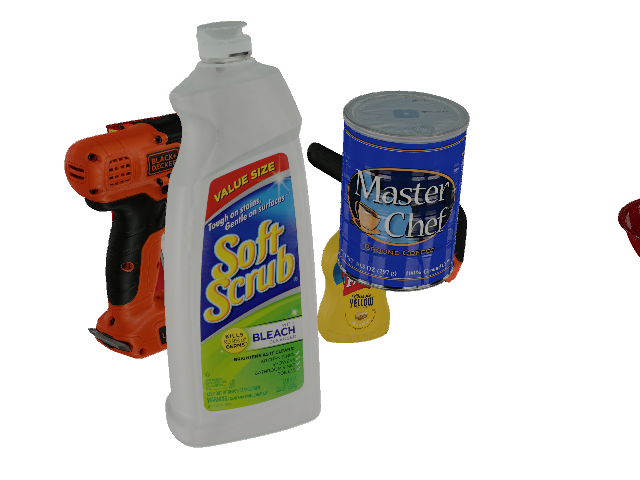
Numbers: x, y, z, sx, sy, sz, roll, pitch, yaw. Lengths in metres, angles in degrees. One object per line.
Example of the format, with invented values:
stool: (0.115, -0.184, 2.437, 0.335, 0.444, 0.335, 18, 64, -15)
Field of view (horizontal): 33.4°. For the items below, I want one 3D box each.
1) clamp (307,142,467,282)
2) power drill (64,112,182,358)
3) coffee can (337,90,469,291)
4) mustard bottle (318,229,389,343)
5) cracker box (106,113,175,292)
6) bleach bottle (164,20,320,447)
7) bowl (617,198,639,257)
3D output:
clamp: (0.085, -0.044, 1.139, 0.164, 0.210, 0.036, -8, -36, -17)
power drill: (-0.124, -0.011, 0.873, 0.057, 0.188, 0.184, 17, 25, 39)
coffee can: (0.067, -0.043, 0.898, 0.103, 0.140, 0.103, 1, 28, -1)
mustard bottle: (0.049, 0.040, 1.406, 0.096, 0.192, 0.058, -4, 25, -16)
cracker box: (-0.125, -0.019, 1.061, 0.072, 0.214, 0.163, 13, 21, 41)
bleach bottle: (-0.056, -0.004, 0.649, 0.102, 0.251, 0.068, -10, 20, -16)
bowl: (0.396, 0.002, 1.127, 0.162, 0.055, 0.162, -3, 23, 1)
